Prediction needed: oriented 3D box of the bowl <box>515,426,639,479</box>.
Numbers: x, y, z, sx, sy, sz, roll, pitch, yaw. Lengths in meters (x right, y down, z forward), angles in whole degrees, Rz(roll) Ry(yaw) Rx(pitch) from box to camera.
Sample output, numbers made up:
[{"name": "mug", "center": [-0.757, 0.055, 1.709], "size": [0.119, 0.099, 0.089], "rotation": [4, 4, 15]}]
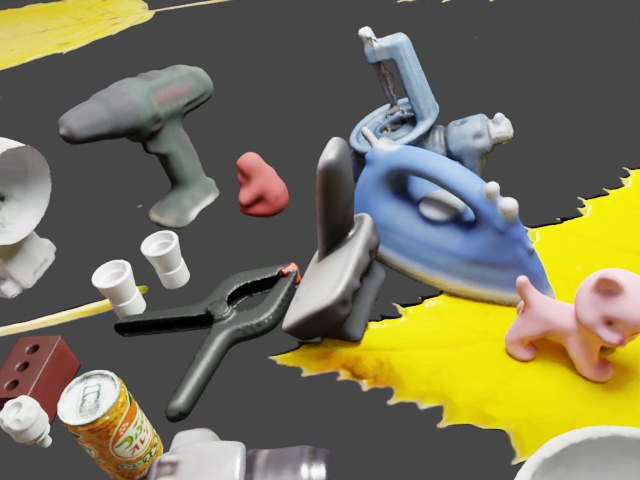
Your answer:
[{"name": "bowl", "center": [0.205, 0.213, 0.373], "size": [0.167, 0.075, 0.167], "rotation": [-7, 41, 6]}]

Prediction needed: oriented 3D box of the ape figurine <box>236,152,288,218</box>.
[{"name": "ape figurine", "center": [-0.085, -0.078, 0.769], "size": [0.075, 0.092, 0.078], "rotation": [17, 48, 30]}]

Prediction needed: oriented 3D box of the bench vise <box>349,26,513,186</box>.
[{"name": "bench vise", "center": [0.127, -0.165, 0.716], "size": [0.207, 0.220, 0.121], "rotation": [-8, 40, 5]}]

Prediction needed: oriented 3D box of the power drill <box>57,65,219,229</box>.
[{"name": "power drill", "center": [-0.216, -0.123, 0.764], "size": [0.075, 0.209, 0.230], "rotation": [13, 47, 28]}]

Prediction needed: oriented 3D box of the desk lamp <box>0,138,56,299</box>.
[{"name": "desk lamp", "center": [-0.419, -0.031, 0.706], "size": [0.202, 0.214, 0.118], "rotation": [5, 43, 20]}]

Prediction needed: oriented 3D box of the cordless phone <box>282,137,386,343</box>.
[{"name": "cordless phone", "center": [0.005, 0.002, 0.581], "size": [0.094, 0.185, 0.147], "rotation": [3, 43, 18]}]

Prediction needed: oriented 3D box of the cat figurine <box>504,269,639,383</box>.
[{"name": "cat figurine", "center": [0.234, 0.061, 0.507], "size": [0.127, 0.118, 0.067], "rotation": [12, 46, 26]}]

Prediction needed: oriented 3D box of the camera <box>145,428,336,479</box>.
[{"name": "camera", "center": [-0.056, 0.206, 0.427], "size": [0.136, 0.101, 0.143], "rotation": [-9, 40, 4]}]

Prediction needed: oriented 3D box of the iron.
[{"name": "iron", "center": [0.139, -0.033, 0.622], "size": [0.257, 0.142, 0.119], "rotation": [27, 54, 37]}]
